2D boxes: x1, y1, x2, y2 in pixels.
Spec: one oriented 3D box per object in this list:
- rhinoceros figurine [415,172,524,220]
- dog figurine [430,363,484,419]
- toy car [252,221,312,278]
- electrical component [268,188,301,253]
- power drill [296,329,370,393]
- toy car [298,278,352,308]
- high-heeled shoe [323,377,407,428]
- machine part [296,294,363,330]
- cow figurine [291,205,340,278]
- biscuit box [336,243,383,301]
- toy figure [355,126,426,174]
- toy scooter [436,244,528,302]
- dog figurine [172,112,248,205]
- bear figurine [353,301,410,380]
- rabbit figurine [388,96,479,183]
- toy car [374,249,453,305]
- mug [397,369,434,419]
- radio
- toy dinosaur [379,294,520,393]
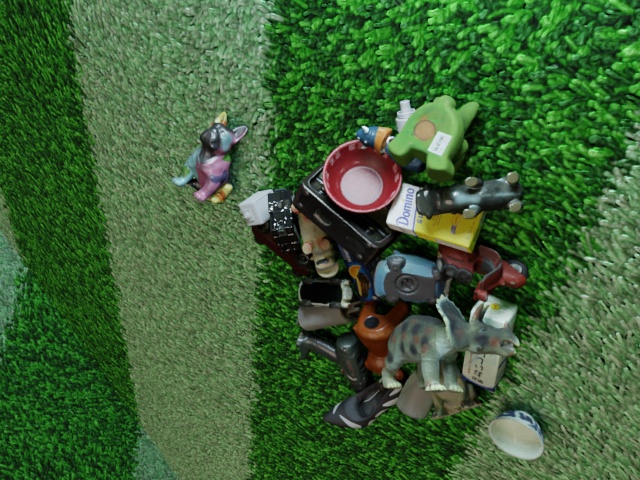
[{"bbox_3d":[0.267,-0.079,0.962,0.190,0.112,0.073,-7,99,6],"label":"rhinoceros figurine"},{"bbox_3d":[0.293,0.312,1.270,0.121,0.172,0.190,-22,65,11],"label":"dog figurine"},{"bbox_3d":[-0.096,0.020,1.393,0.202,0.053,0.089,38,151,10],"label":"toy car"},{"bbox_3d":[-0.083,-0.053,1.274,0.058,0.134,0.114,-8,149,5],"label":"electrical component"},{"bbox_3d":[0.038,0.330,1.480,0.208,0.086,0.231,23,140,31],"label":"power drill"},{"bbox_3d":[0.013,0.129,1.322,0.202,0.056,0.073,-5,82,52],"label":"toy car"},{"bbox_3d":[0.116,0.423,1.414,0.249,0.086,0.145,-19,139,1],"label":"high-heeled shoe"},{"bbox_3d":[0.021,0.187,1.397,0.243,0.079,0.079,-21,104,46],"label":"machine part"},{"bbox_3d":[-0.003,-0.004,1.263,0.086,0.127,0.194,-15,94,11],"label":"cow figurine"},{"bbox_3d":[0.096,0.044,1.247,0.063,0.059,0.202,-7,114,42],"label":"biscuit box"},{"bbox_3d":[0.142,-0.182,1.054,0.155,0.058,0.064,33,124,20],"label":"toy figure"},{"bbox_3d":[0.299,0.061,1.040,0.184,0.135,0.075,24,132,26],"label":"toy scooter"},{"bbox_3d":[-0.254,-0.203,1.340,0.109,0.191,0.219,37,102,17],"label":"dog figurine"},{"bbox_3d":[0.160,0.244,1.317,0.120,0.132,0.195,12,143,34],"label":"bear figurine"},{"bbox_3d":[0.210,-0.176,0.952,0.121,0.170,0.159,19,88,26],"label":"rabbit figurine"},{"bbox_3d":[0.199,0.071,1.150,0.162,0.103,0.109,4,122,9],"label":"toy car"},{"bbox_3d":[0.258,0.378,1.333,0.109,0.081,0.107,13,107,-9],"label":"mug"},{"bbox_3d":[0.061,-0.061,1.151,0.230,0.131,0.073,40,138,10],"label":"radio"},{"bbox_3d":[0.217,0.222,1.136,0.405,0.131,0.192,-21,61,60],"label":"toy dinosaur"}]
